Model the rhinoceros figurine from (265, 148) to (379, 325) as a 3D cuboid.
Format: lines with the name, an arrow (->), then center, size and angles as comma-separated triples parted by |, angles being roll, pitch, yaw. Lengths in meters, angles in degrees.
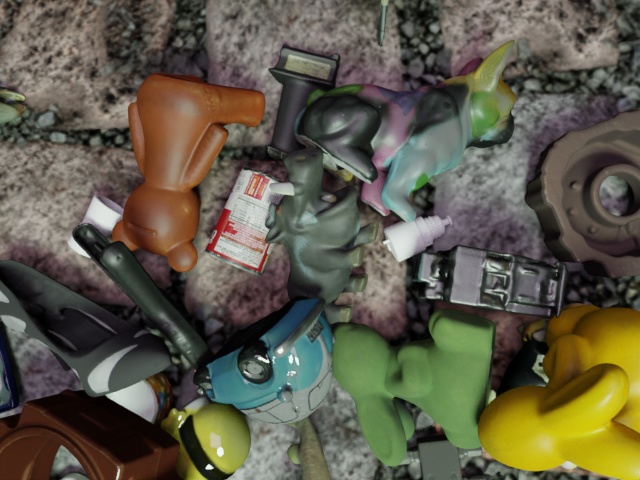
rhinoceros figurine -> -0.001, -0.002, 0.545 | 0.112, 0.073, 0.190 | 13, 129, 19

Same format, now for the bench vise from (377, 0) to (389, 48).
bench vise -> -0.019, -0.325, 0.574 | 0.241, 0.129, 0.223 | -16, 77, -16

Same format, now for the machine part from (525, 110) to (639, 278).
machine part -> 0.316, -0.046, 0.576 | 0.179, 0.056, 0.179 | 0, 86, 2

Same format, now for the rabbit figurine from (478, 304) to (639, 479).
rabbit figurine -> 0.219, 0.141, 0.447 | 0.173, 0.162, 0.122 | -25, 89, -1

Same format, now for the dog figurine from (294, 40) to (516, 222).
dog figurine -> 0.104, -0.136, 0.566 | 0.191, 0.108, 0.219 | 41, 84, -10

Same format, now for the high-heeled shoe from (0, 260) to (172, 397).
high-heeled shoe -> -0.246, 0.073, 0.542 | 0.249, 0.086, 0.145 | -11, 107, 38

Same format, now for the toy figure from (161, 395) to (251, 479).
toy figure -> -0.150, 0.244, 0.564 | 0.089, 0.082, 0.180 | 42, 87, 9

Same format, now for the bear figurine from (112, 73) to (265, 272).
bear figurine -> -0.146, -0.075, 0.584 | 0.120, 0.132, 0.195 | 15, 109, 21

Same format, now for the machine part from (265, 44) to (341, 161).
machine part -> -0.024, -0.152, 0.612 | 0.084, 0.039, 0.138 | 11, 84, -4

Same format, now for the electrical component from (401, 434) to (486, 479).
electrical component -> 0.130, 0.245, 0.578 | 0.094, 0.021, 0.063 | -6, 86, 2

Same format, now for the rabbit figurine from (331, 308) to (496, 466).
rabbit figurine -> 0.089, 0.140, 0.561 | 0.170, 0.121, 0.159 | 6, 93, 22

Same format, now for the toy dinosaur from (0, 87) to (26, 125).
toy dinosaur -> -0.497, -0.025, 0.591 | 0.192, 0.131, 0.405 | 41, 93, 17

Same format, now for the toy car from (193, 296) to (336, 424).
toy car -> -0.044, 0.132, 0.534 | 0.162, 0.109, 0.103 | -34, 94, 35

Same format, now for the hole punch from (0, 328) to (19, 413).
hole punch -> -0.407, 0.154, 0.591 | 0.116, 0.092, 0.142 | -21, 87, 31

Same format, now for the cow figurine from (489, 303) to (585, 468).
cow figurine -> 0.229, 0.143, 0.561 | 0.098, 0.068, 0.167 | 10, 85, 9

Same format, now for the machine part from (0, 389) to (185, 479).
machine part -> -0.229, 0.259, 0.499 | 0.201, 0.087, 0.201 | 18, 94, 26

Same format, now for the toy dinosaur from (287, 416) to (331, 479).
toy dinosaur -> 0.000, 0.373, 0.497 | 0.199, 0.105, 0.471 | -11, 67, 35

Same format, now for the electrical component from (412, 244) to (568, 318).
electrical component -> 0.163, 0.041, 0.547 | 0.134, 0.115, 0.058 | 9, 84, 2
